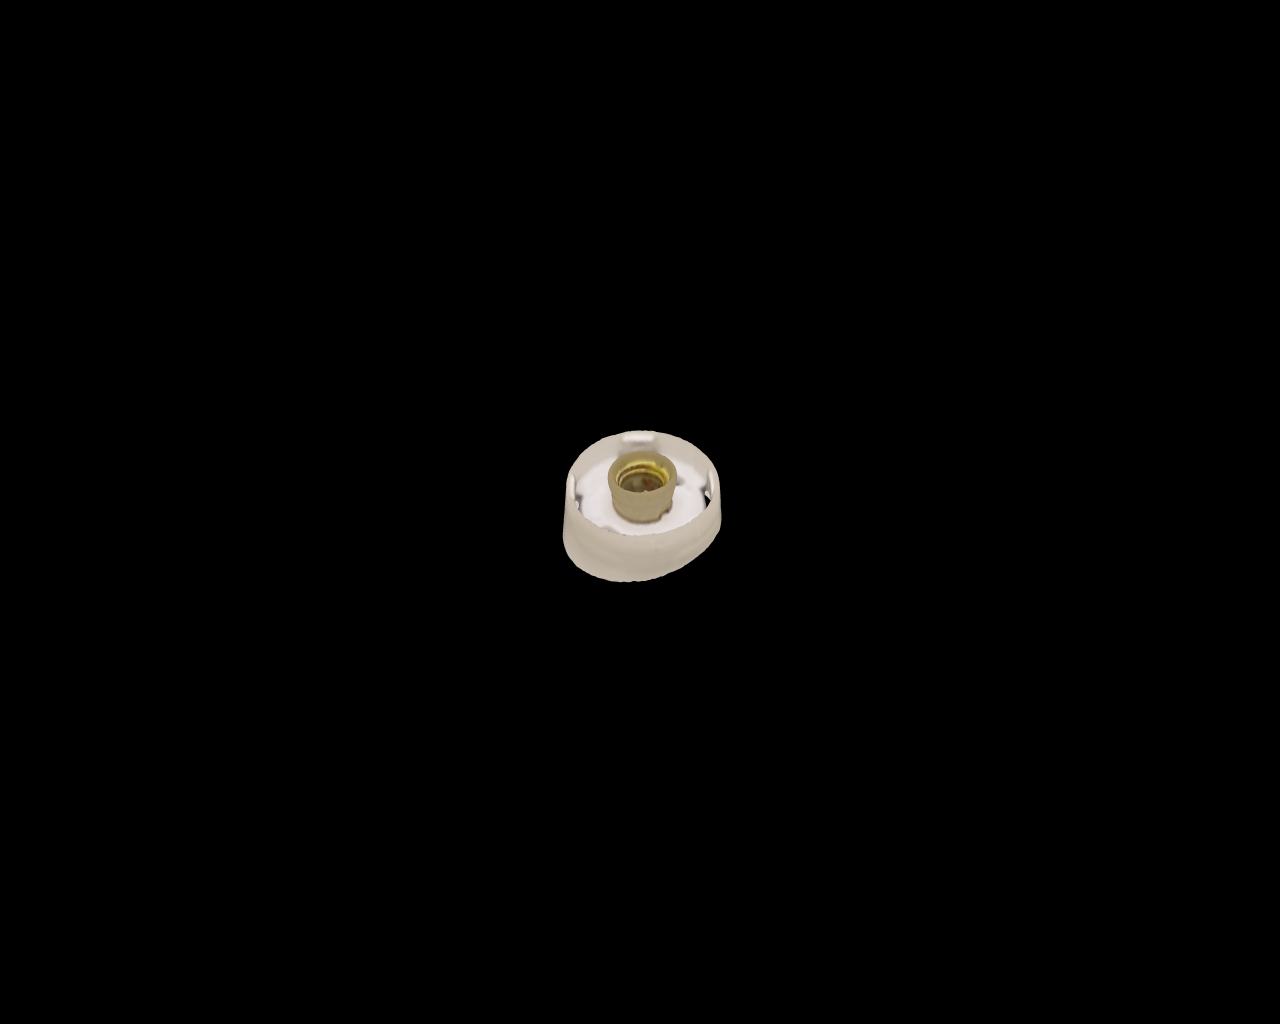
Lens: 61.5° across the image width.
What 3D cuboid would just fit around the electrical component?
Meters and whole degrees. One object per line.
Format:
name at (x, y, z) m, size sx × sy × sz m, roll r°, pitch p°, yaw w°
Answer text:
electrical component at (0.001, -0.003, 0.650) m, size 0.099 × 0.099 × 0.064 m, roll 0°, pitch -43°, yaw 0°
